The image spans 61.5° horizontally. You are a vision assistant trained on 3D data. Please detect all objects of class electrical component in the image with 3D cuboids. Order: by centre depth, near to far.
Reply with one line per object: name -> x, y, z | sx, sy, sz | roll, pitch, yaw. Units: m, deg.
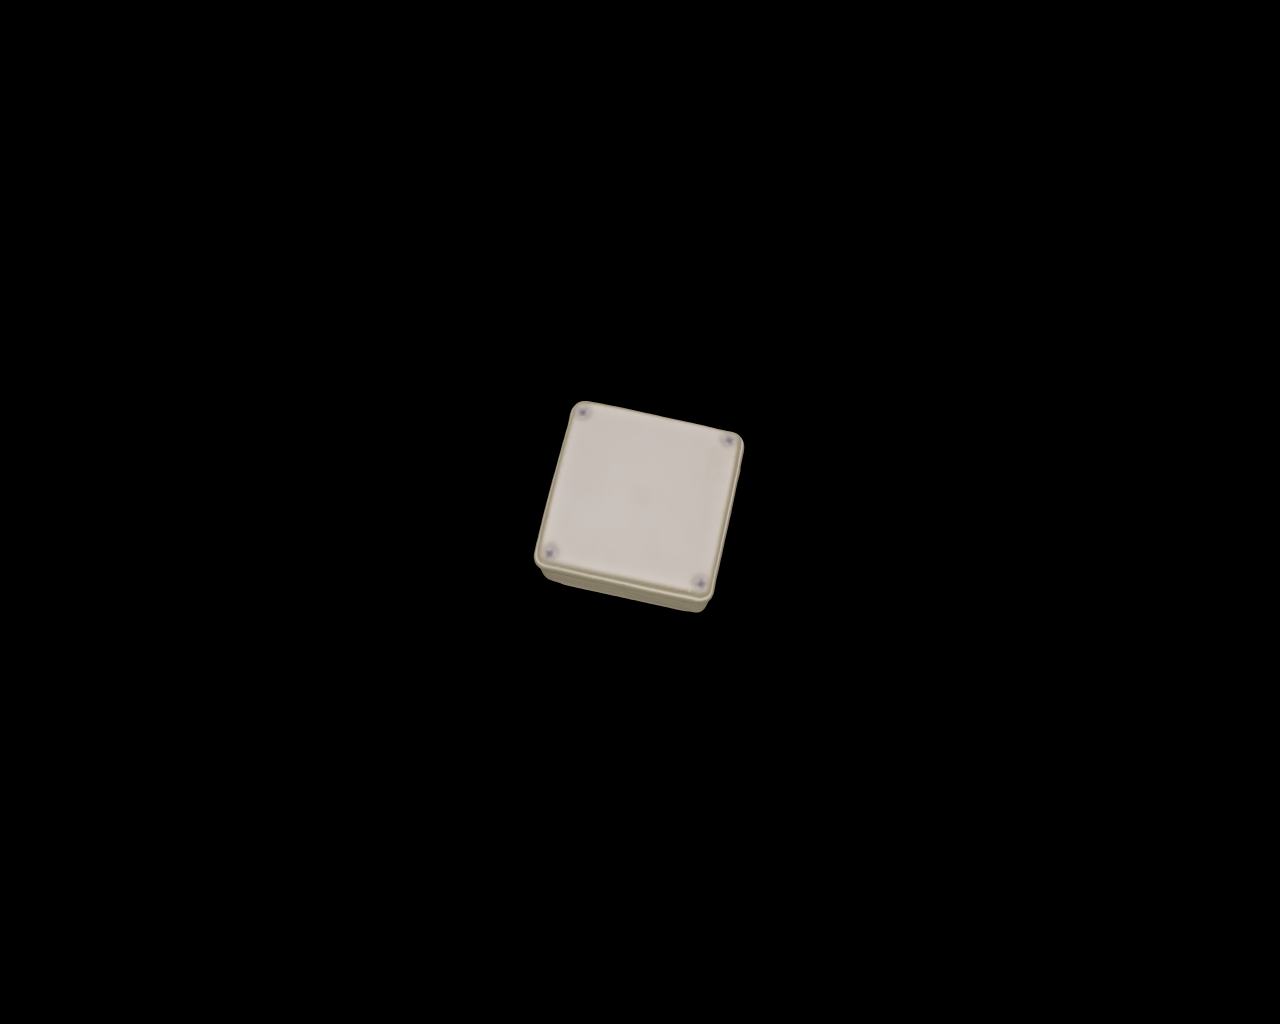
electrical component -> 0.001, -0.003, 0.650 | 0.109, 0.109, 0.056 | 13, -15, 4
